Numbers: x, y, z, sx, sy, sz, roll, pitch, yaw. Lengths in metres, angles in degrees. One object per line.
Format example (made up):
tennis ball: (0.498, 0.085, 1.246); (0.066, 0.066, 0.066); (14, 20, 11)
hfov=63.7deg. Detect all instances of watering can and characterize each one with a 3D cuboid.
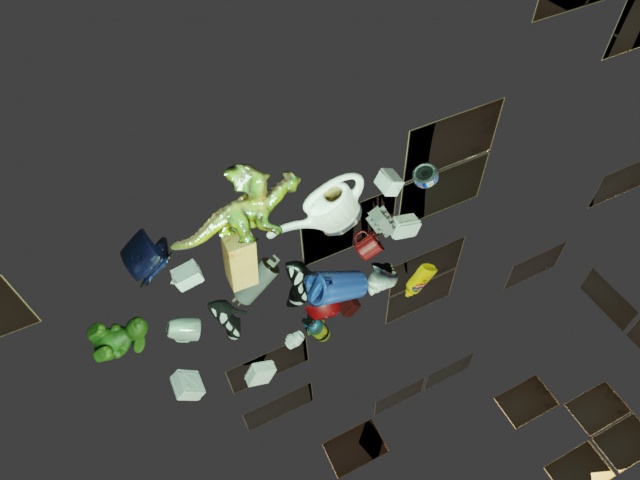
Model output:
watering can: (0.005, -0.083, 1.645); (0.347, 0.106, 0.220); (-37, 145, 3)

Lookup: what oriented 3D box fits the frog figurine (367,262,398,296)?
frog figurine: (0.246, 0.177, 2.125); (0.138, 0.124, 0.156); (-17, 134, -52)

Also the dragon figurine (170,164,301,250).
dragon figurine: (-0.233, -0.109, 1.472); (0.413, 0.124, 0.238); (-15, 123, -26)
